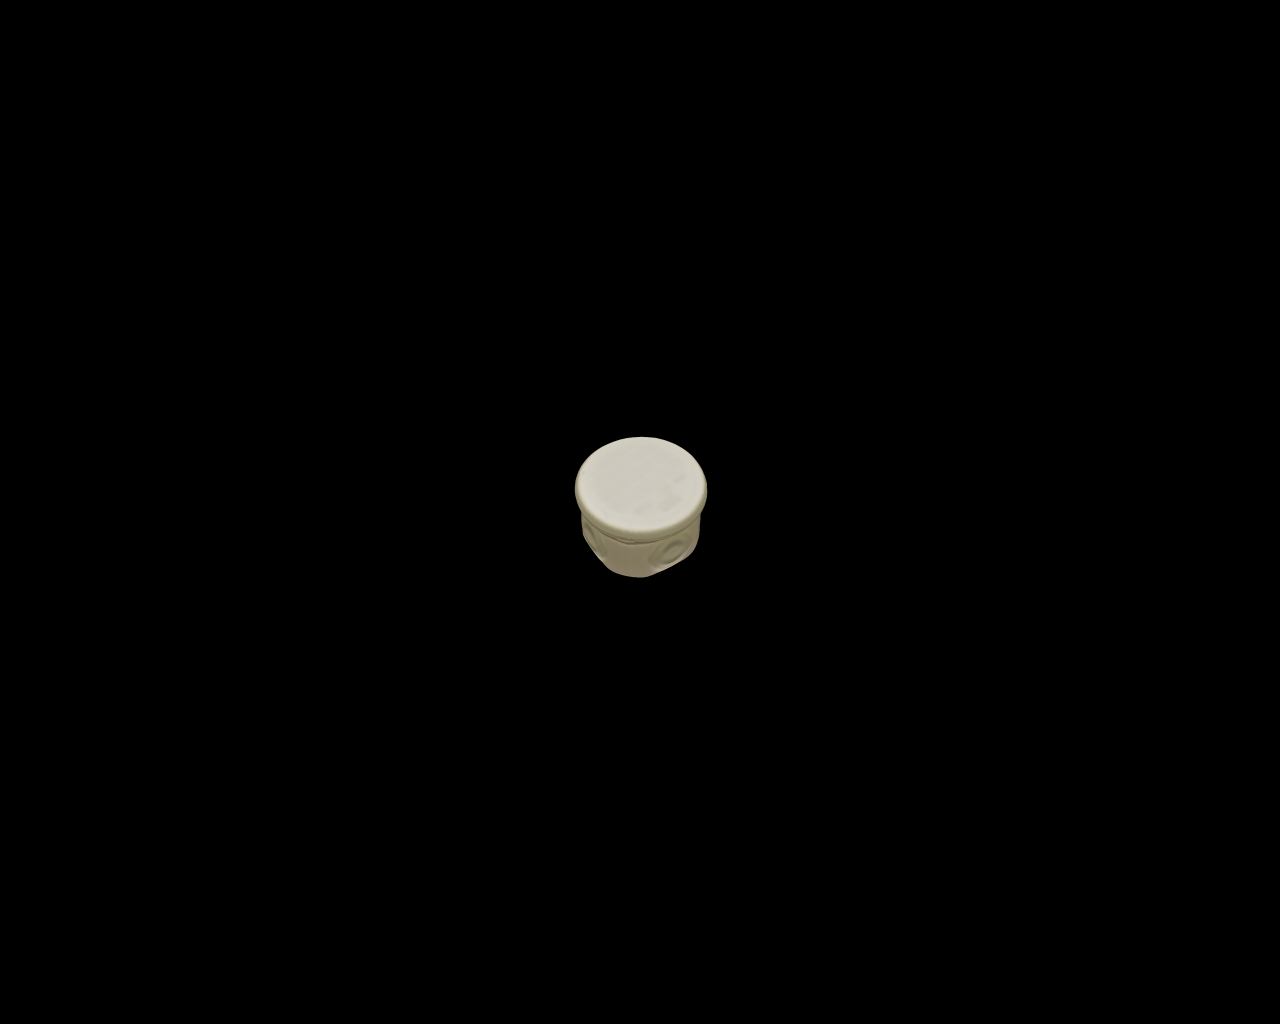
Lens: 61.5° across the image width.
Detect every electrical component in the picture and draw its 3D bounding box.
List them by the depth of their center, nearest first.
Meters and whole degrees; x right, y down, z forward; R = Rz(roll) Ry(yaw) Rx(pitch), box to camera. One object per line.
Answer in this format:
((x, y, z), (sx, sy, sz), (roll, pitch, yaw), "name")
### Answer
((0.001, -0.003, 0.650), (0.080, 0.080, 0.050), (0, -40, 0), "electrical component")
